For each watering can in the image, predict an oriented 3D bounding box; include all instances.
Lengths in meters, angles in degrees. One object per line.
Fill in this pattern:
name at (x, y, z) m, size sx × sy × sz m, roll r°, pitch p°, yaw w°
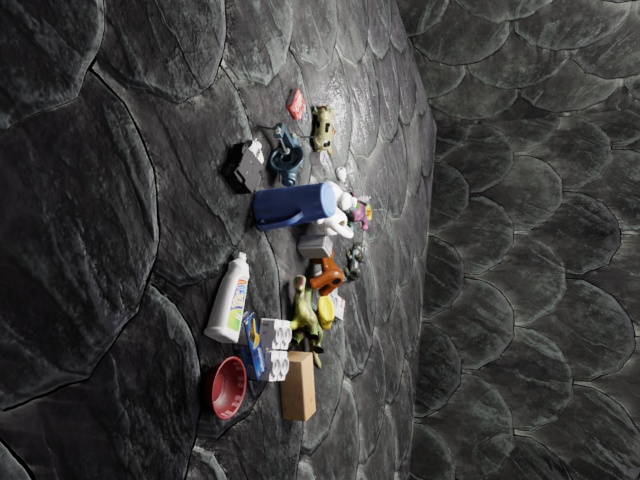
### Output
watering can at (0.006, -0.092, 1.831) m, size 0.103 × 0.227 × 0.345 m, roll -52°, pitch 155°, yaw 7°

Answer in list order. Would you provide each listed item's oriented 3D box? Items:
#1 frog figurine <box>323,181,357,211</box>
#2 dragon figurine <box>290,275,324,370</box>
frog figurine at (0.065, -0.177, 2.036) m, size 0.135 × 0.159 × 0.124 m, roll 41°, pitch 51°, yaw -59°
dragon figurine at (-0.037, 0.276, 1.868) m, size 0.400 × 0.122 × 0.249 m, roll 75°, pitch 18°, yaw -48°
